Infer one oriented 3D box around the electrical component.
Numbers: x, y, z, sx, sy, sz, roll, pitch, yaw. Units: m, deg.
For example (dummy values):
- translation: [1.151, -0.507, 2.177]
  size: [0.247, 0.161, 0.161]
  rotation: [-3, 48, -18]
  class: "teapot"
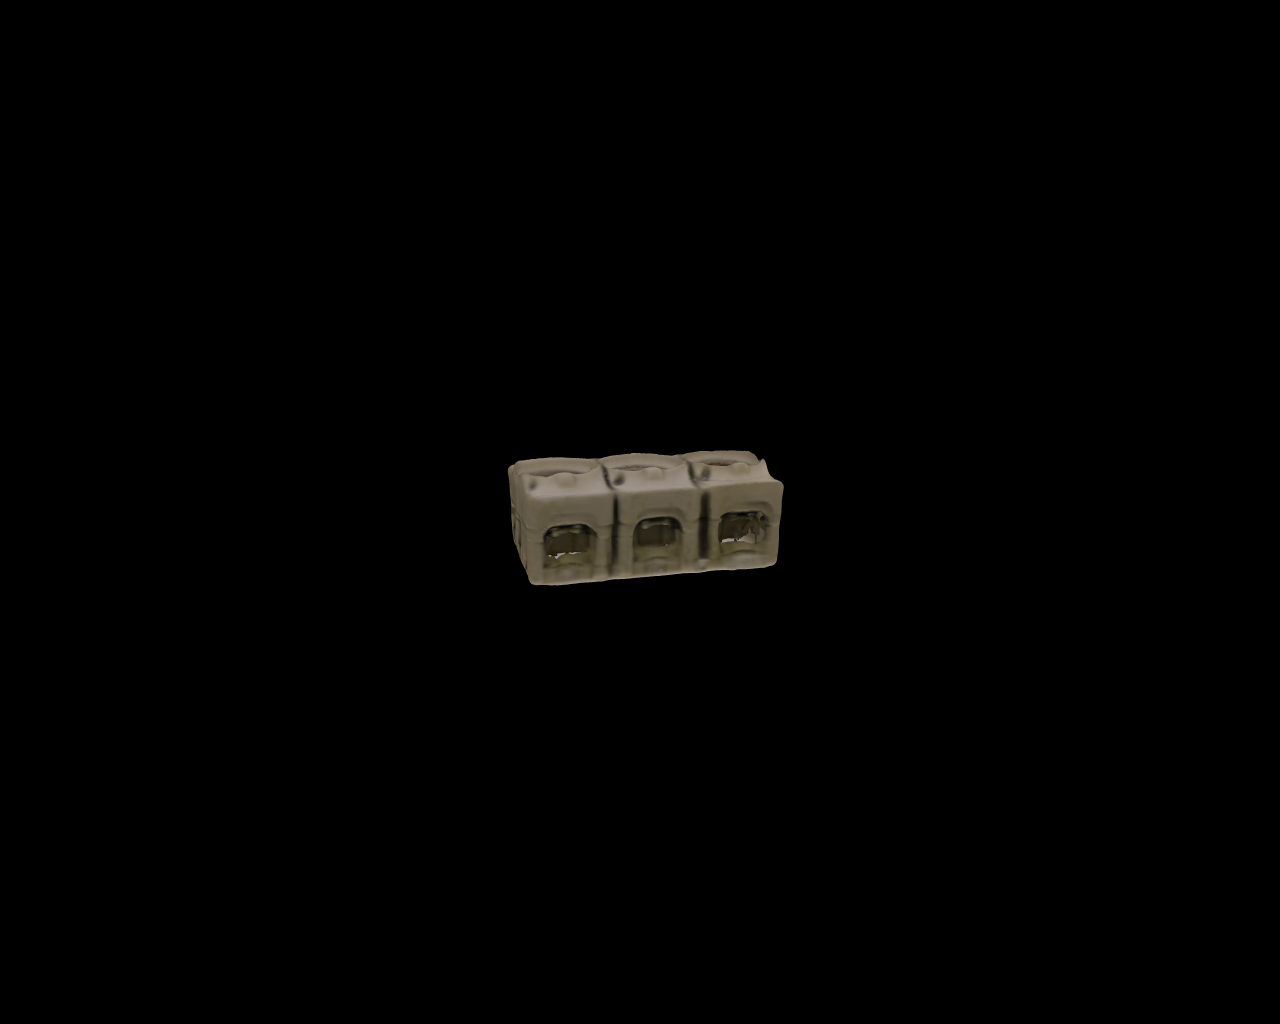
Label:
- translation: [0.001, -0.003, 0.650]
  size: [0.150, 0.061, 0.089]
  rotation: [-4, 16, -14]
  class: "electrical component"
